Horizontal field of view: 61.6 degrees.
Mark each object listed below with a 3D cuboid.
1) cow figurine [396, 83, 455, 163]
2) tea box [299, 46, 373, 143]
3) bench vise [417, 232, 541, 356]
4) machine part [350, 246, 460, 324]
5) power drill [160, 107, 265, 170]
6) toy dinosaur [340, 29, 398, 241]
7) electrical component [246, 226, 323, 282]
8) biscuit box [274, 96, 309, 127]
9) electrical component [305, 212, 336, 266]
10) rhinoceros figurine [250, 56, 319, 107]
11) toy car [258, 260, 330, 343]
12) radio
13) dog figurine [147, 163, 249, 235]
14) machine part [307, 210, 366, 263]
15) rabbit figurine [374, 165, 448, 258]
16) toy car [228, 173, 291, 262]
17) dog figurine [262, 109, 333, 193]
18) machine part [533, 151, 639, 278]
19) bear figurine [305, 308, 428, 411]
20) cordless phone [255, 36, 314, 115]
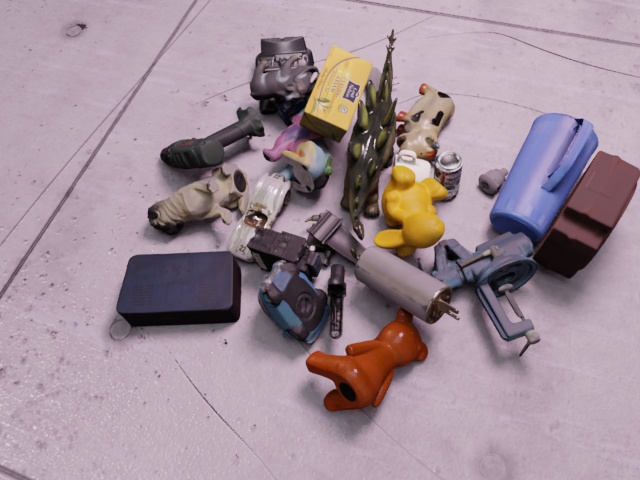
[{"bbox_3d":[0.234,-0.247,1.189,0.127,0.085,0.195,27,66,24],"label":"cow figurine"},{"bbox_3d":[0.033,-0.299,1.107,0.098,0.068,0.169,21,72,-7],"label":"tea box"},{"bbox_3d":[0.307,0.090,0.977,0.224,0.128,0.241,-18,54,-5],"label":"bench vise"},{"bbox_3d":[0.147,0.078,0.967,0.244,0.079,0.079,29,68,36],"label":"machine part"},{"bbox_3d":[-0.241,-0.226,1.207,0.207,0.085,0.232,-28,24,-25],"label":"power drill"},{"bbox_3d":[0.113,-0.219,1.118,0.105,0.198,0.471,8,65,2],"label":"toy dinosaur"},{"bbox_3d":[-0.064,0.034,1.053,0.134,0.114,0.058,18,68,16],"label":"electrical component"},{"bbox_3d":[-0.007,-0.346,1.279,0.203,0.062,0.059,-28,63,-8],"label":"biscuit box"},{"bbox_3d":[-0.001,-0.004,1.105,0.078,0.045,0.102,17,66,17],"label":"electrical component"},{"bbox_3d":[-0.068,-0.352,1.201,0.191,0.073,0.112,3,50,19],"label":"rhinoceros figurine"},{"bbox_3d":[-0.064,0.117,1.008,0.103,0.161,0.109,-11,39,45],"label":"toy car"},{"bbox_3d":[-0.274,0.096,1.070,0.230,0.073,0.131,-2,61,4],"label":"radio"},{"bbox_3d":[-0.263,-0.090,1.164,0.191,0.121,0.172,-9,16,27],"label":"dog figurine"},{"bbox_3d":[0.046,0.004,1.075,0.139,0.039,0.084,42,59,3],"label":"machine part"},{"bbox_3d":[0.174,-0.041,1.036,0.162,0.122,0.173,-52,33,19],"label":"rabbit figurine"},{"bbox_3d":[-0.125,-0.050,1.125,0.074,0.056,0.201,21,79,16],"label":"toy car"},{"bbox_3d":[-0.014,-0.219,1.180,0.192,0.108,0.219,18,60,38],"label":"dog figurine"},{"bbox_3d":[0.485,-0.043,0.980,0.087,0.201,0.201,32,69,17],"label":"machine part"},{"bbox_3d":[0.092,0.208,0.956,0.132,0.120,0.196,-12,19,47],"label":"bear figurine"},{"bbox_3d":[-0.087,-0.396,1.318,0.147,0.088,0.184,-2,73,5],"label":"cordless phone"}]
